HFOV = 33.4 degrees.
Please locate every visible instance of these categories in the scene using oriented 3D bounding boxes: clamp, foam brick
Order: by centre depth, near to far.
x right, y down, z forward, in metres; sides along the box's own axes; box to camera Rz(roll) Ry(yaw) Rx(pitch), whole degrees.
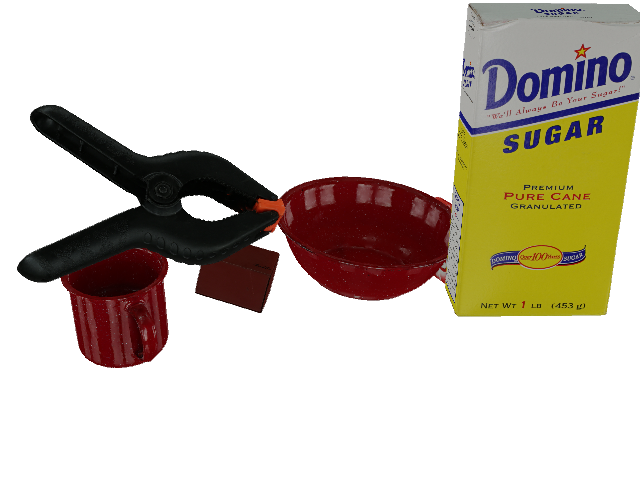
[{"bbox_3d":[-0.111,-0.033,0.686,0.171,0.120,0.039,-2,-18,-23],"label":"clamp"},{"bbox_3d":[-0.091,0.036,1.160,0.078,0.051,0.053,17,30,1],"label":"foam brick"}]

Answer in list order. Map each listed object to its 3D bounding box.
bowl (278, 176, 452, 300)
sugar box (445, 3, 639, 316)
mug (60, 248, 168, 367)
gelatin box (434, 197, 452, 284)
[{"bbox_3d":[0.039,0.005,0.910,0.162,0.055,0.162,6,28,-3],"label":"bowl"},{"bbox_3d":[0.124,-0.043,0.604,0.093,0.176,0.048,-1,27,-4],"label":"sugar box"},{"bbox_3d":[-0.172,0.064,0.939,0.093,0.081,0.117,-20,37,-28],"label":"mug"},{"bbox_3d":[0.149,0.003,1.253,0.030,0.089,0.073,-15,33,-31],"label":"gelatin box"}]
